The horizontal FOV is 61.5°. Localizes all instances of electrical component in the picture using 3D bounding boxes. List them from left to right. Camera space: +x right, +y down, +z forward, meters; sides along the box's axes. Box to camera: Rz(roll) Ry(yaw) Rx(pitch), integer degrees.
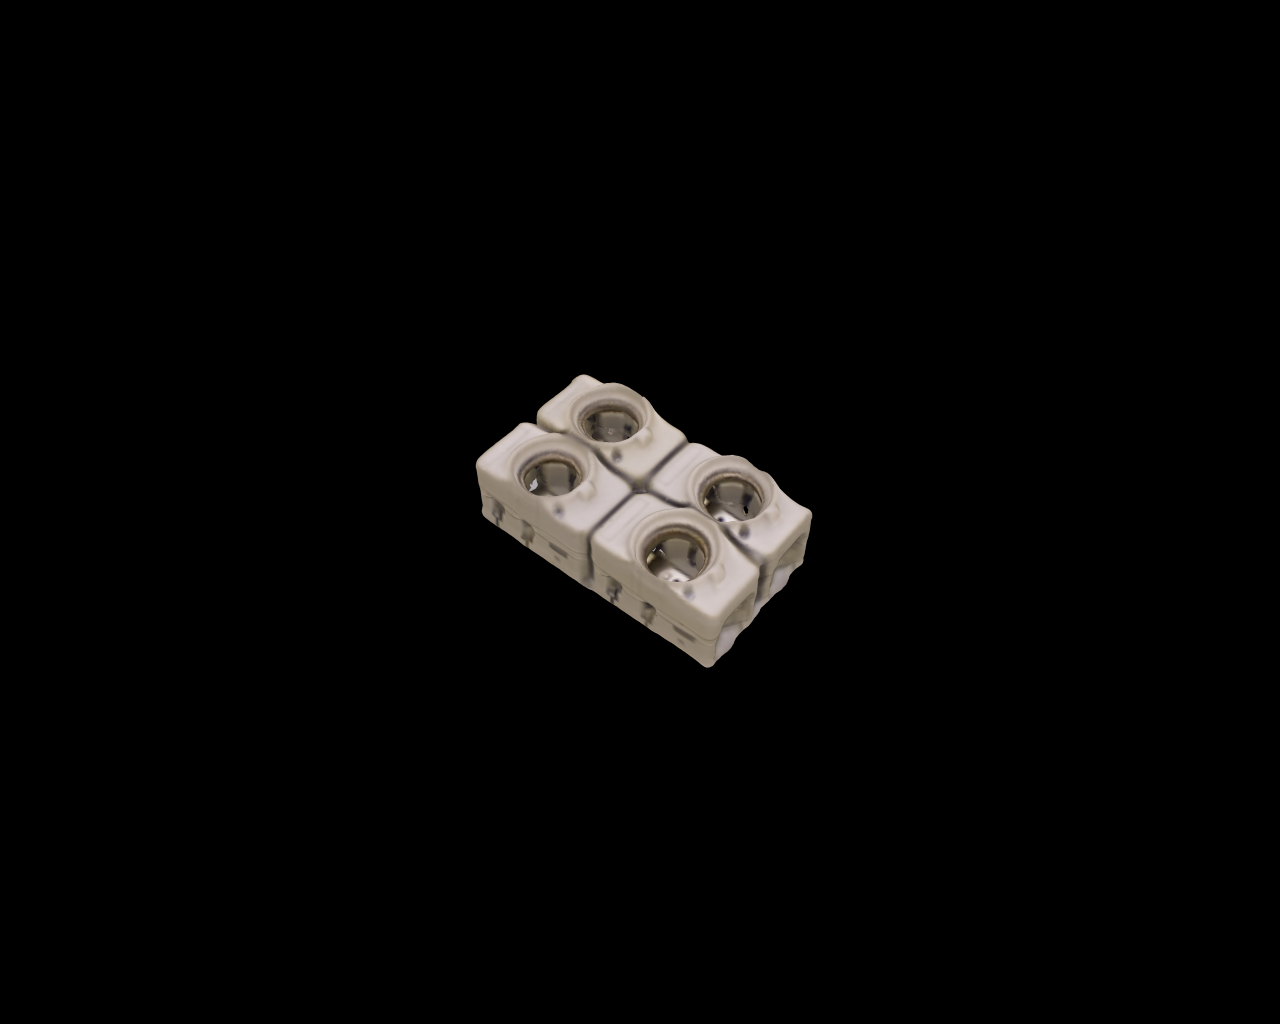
[{"bbox_3d":[0.001,-0.003,0.650,0.186,0.060,0.105,33,58,24],"label":"electrical component"}]
